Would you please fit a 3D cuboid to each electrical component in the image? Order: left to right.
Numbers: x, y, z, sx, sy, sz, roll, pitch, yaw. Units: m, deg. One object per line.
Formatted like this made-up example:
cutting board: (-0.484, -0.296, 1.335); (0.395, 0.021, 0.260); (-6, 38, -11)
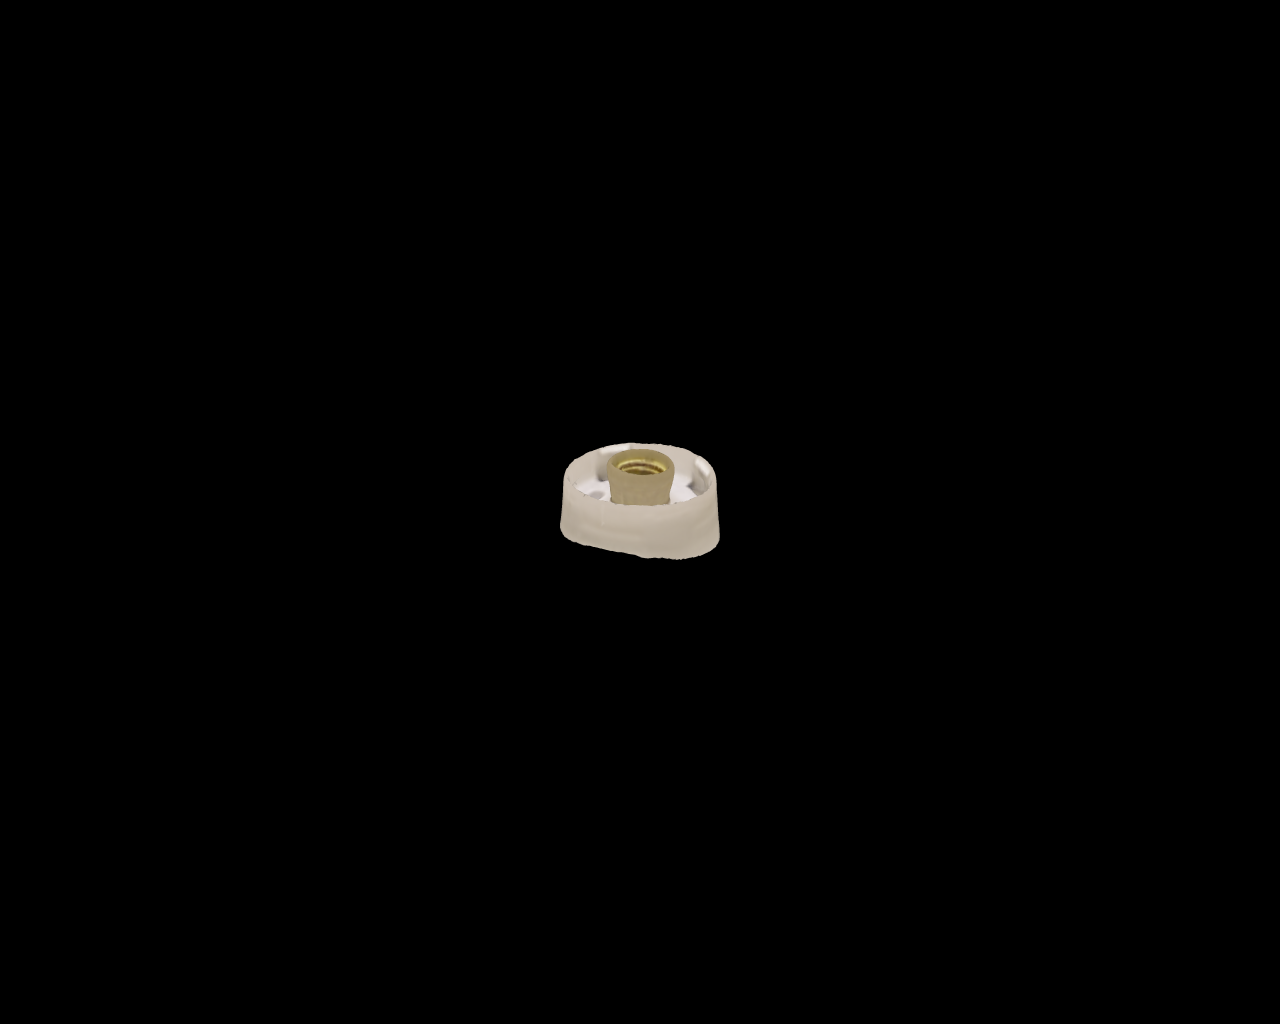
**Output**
electrical component: (0.001, -0.003, 0.650); (0.099, 0.064, 0.099); (0, 28, 0)
